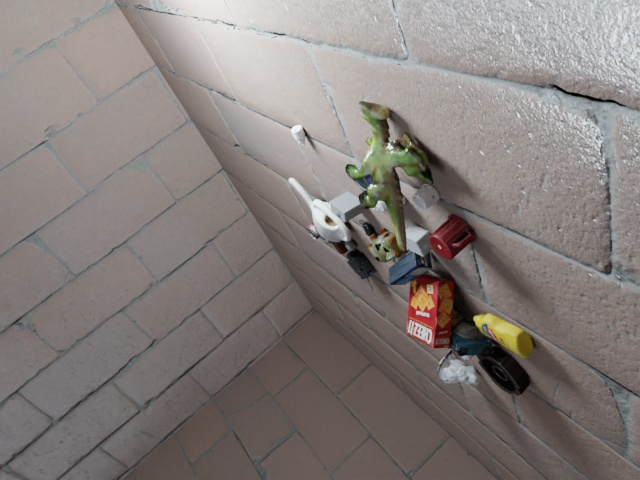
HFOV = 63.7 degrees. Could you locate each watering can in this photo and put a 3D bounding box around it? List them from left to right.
[{"bbox_3d":[0.006,-0.106,2.105,0.105,0.351,0.220,-41,-21,-13],"label":"watering can"}]

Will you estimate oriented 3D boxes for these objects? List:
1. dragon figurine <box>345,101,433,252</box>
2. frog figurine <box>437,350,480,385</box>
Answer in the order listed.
[{"bbox_3d":[0.190,-0.159,1.290,0.123,0.408,0.241,-31,8,-22],"label":"dragon figurine"},{"bbox_3d":[0.548,0.527,2.025,0.161,0.122,0.137,34,13,27],"label":"frog figurine"}]
